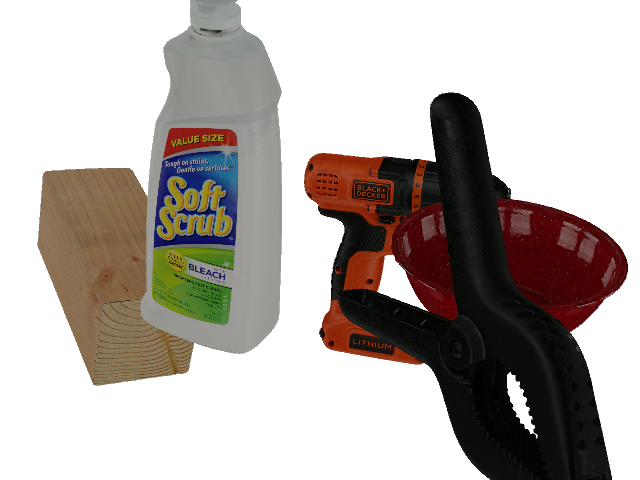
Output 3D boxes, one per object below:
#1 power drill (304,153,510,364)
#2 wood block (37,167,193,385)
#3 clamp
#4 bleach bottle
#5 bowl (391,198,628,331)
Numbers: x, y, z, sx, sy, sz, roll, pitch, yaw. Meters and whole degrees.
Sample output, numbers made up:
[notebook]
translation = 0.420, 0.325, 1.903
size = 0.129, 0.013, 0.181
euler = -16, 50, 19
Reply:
[power drill]
translation = 0.073, 0.016, 0.973
size = 0.184, 0.188, 0.057
euler = 8, 19, 15
[wood block]
translation = -0.188, 0.025, 0.974
size = 0.090, 0.091, 0.206
euler = -5, 37, -28
[clamp]
translation = 0.081, 0.041, 0.525
size = 0.036, 0.165, 0.210
euler = -8, 44, -29
[bleach bottle]
translation = -0.075, -0.045, 0.711
size = 0.103, 0.251, 0.068
euler = 18, 38, 21
[bowl]
translation = 0.128, 0.028, 0.747
size = 0.162, 0.055, 0.162
euler = 1, 28, -1
